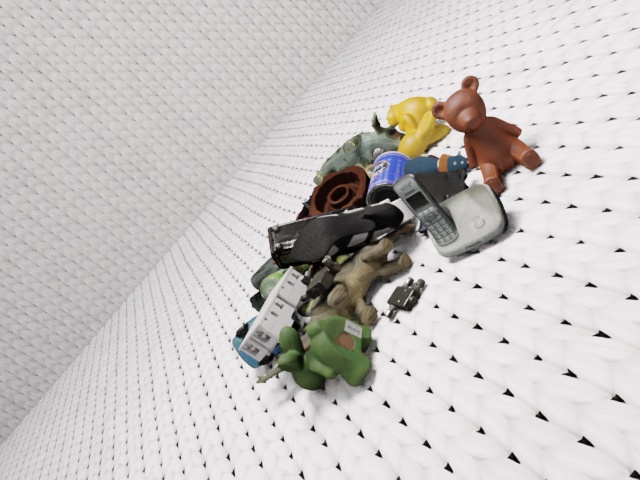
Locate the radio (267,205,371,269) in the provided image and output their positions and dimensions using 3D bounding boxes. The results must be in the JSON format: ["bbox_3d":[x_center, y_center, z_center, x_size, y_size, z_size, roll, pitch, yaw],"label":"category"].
[{"bbox_3d":[-0.003,-0.004,1.249,0.230,0.131,0.073,-15,70,5],"label":"radio"}]

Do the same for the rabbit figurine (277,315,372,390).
[{"bbox_3d":[-0.005,0.227,1.000,0.170,0.159,0.121,-52,25,36],"label":"rabbit figurine"}]

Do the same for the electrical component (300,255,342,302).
[{"bbox_3d":[-0.003,0.075,1.087,0.102,0.045,0.078,-37,12,46],"label":"electrical component"}]

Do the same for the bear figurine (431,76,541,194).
[{"bbox_3d":[0.314,-0.205,1.033,0.120,0.195,0.132,-36,25,22],"label":"bear figurine"}]

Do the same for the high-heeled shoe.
[{"bbox_3d":[0.058,-0.014,1.155,0.249,0.086,0.145,-25,-14,34],"label":"high-heeled shoe"}]

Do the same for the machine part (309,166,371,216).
[{"bbox_3d":[0.056,-0.107,1.367,0.179,0.056,0.179,-23,43,23],"label":"machine part"}]

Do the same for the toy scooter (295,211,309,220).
[{"bbox_3d":[-0.016,-0.087,1.630,0.184,0.075,0.135,-48,20,-6],"label":"toy scooter"}]

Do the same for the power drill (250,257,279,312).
[{"bbox_3d":[-0.118,0.095,1.507,0.232,0.086,0.207,-38,27,28],"label":"power drill"}]

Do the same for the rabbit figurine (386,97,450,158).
[{"bbox_3d":[0.262,-0.286,1.427,0.162,0.121,0.173,-8,58,46],"label":"rabbit figurine"}]

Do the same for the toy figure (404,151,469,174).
[{"bbox_3d":[0.268,-0.166,1.219,0.155,0.064,0.058,-2,26,34],"label":"toy figure"}]

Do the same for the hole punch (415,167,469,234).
[{"bbox_3d":[0.250,-0.078,1.113,0.116,0.092,0.142,-2,39,22],"label":"hole punch"}]

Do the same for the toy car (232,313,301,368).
[{"bbox_3d":[-0.127,0.219,1.282,0.161,0.109,0.103,-41,3,-6],"label":"toy car"}]

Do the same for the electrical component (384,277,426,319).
[{"bbox_3d":[0.160,0.111,1.020,0.094,0.021,0.063,-53,22,-14],"label":"electrical component"}]

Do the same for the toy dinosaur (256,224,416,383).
[{"bbox_3d":[0.042,0.125,1.124,0.471,0.105,0.199,-45,12,-18],"label":"toy dinosaur"}]

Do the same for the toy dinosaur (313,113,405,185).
[{"bbox_3d":[0.099,-0.252,1.650,0.405,0.131,0.192,-29,15,49],"label":"toy dinosaur"}]

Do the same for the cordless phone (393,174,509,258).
[{"bbox_3d":[0.234,-0.068,0.966,0.146,0.184,0.089,-31,22,38],"label":"cordless phone"}]

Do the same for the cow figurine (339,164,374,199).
[{"bbox_3d":[0.102,-0.123,1.458,0.195,0.085,0.127,-52,27,-5],"label":"cow figurine"}]

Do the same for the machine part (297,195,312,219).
[{"bbox_3d":[-0.043,-0.076,1.517,0.138,0.039,0.084,-58,-1,23],"label":"machine part"}]
